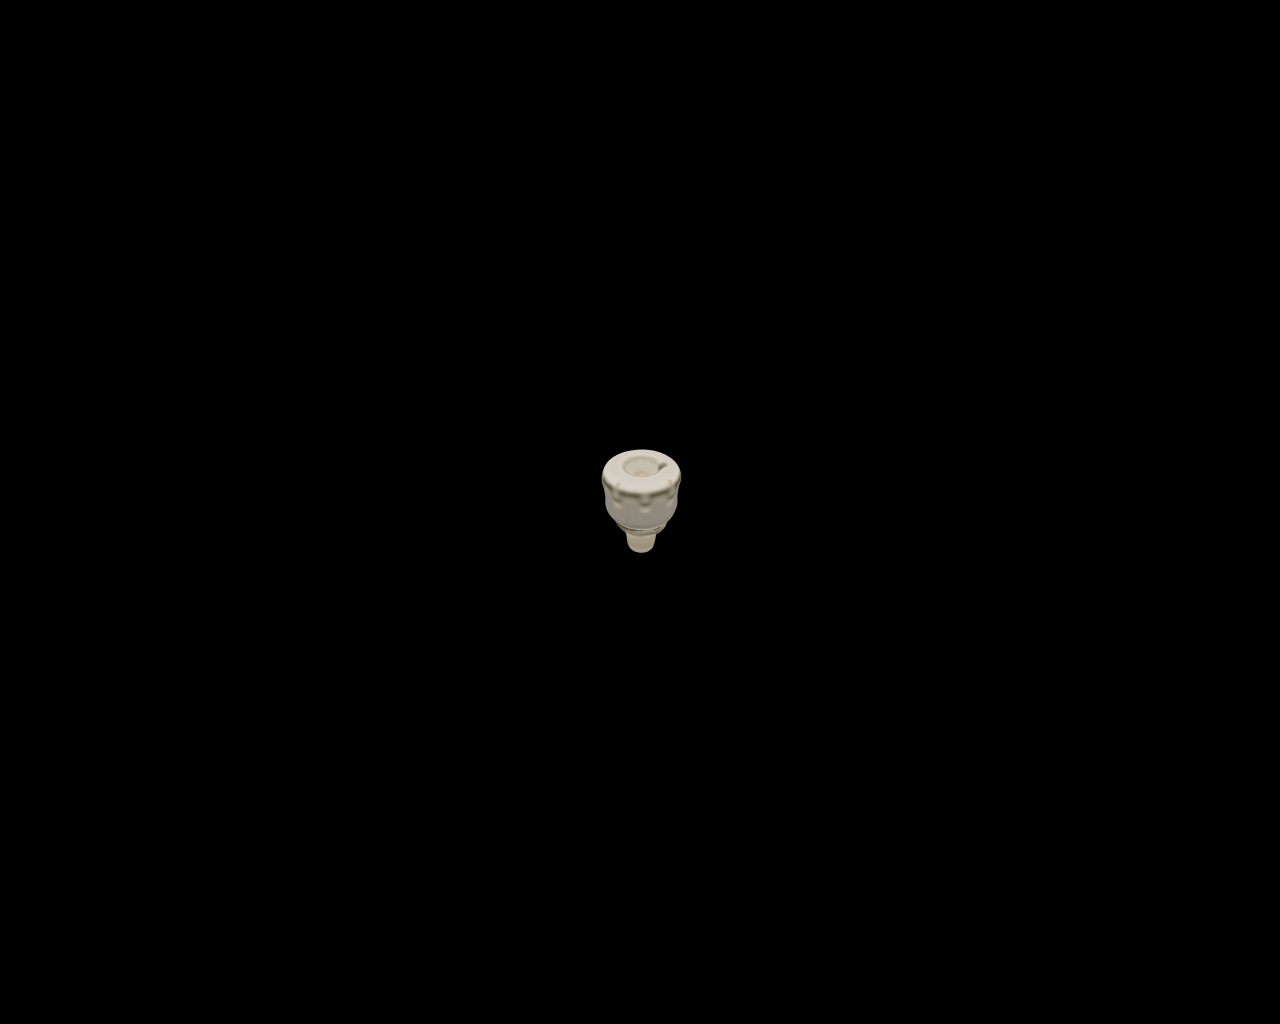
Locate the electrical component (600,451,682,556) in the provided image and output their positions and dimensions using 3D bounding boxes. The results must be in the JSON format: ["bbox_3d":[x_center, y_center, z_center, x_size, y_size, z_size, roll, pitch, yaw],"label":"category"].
[{"bbox_3d":[0.001,-0.003,0.650,0.048,0.062,0.048,0,34,0],"label":"electrical component"}]
